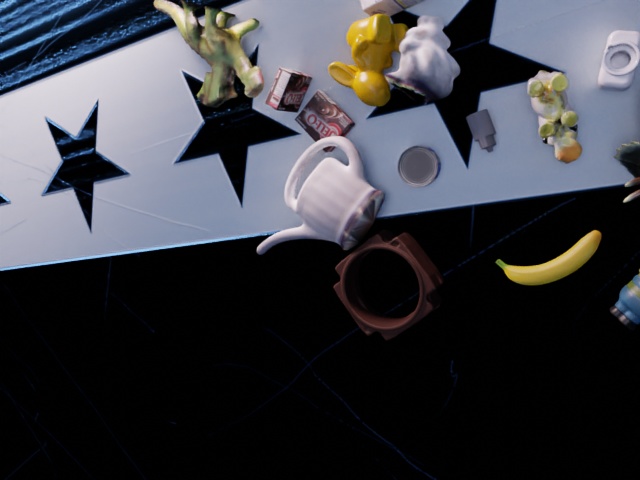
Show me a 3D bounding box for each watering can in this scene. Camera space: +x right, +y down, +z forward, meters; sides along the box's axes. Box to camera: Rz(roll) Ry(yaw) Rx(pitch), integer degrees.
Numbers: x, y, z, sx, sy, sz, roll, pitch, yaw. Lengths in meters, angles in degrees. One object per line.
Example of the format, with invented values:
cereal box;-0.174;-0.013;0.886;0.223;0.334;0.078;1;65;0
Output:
watering can;0.004;-0.058;1.156;0.226;0.104;0.343;37;111;18

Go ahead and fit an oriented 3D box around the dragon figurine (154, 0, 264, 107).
dragon figurine;-0.278;-0.452;1.273;0.413;0.123;0.239;24;114;32

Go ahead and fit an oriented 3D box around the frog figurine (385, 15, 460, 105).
frog figurine;0.218;-0.359;1.014;0.137;0.124;0.158;25;98;-15
